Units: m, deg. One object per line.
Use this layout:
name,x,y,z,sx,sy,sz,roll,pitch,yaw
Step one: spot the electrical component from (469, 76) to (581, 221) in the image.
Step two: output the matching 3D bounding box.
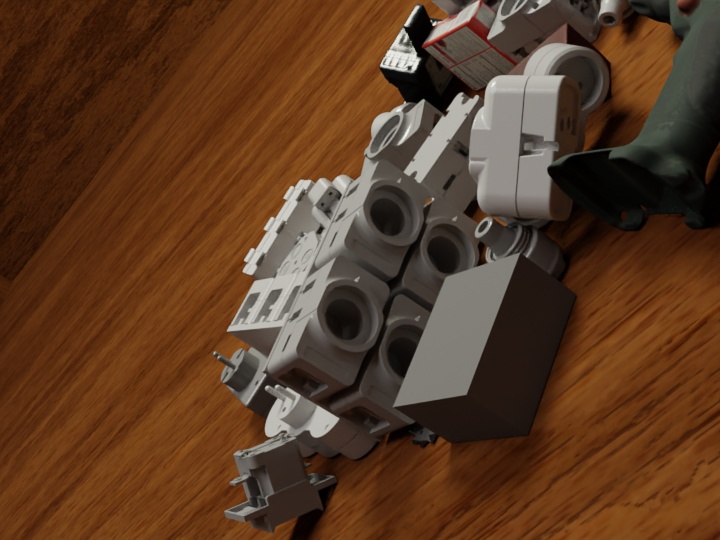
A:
electrical component,0.112,-0.083,0.733,0.059,0.054,0.095,5,93,27

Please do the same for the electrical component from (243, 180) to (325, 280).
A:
electrical component,-0.068,-0.032,1.154,0.121,0.063,0.079,-58,21,-7

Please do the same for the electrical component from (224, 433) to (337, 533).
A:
electrical component,-0.065,0.164,0.834,0.081,0.063,0.042,-18,3,-29

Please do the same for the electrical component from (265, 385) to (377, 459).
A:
electrical component,-0.042,0.112,0.866,0.138,0.074,0.052,-15,45,60

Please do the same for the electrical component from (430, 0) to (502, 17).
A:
electrical component,0.134,-0.310,1.066,0.060,0.105,0.186,-33,30,46

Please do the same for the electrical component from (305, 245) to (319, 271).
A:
electrical component,0.000,0.000,0.957,0.096,0.062,0.061,-10,49,63

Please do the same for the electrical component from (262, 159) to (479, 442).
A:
electrical component,0.017,0.019,0.816,0.060,0.105,0.186,-34,27,53

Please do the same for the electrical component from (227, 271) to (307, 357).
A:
electrical component,-0.040,0.046,0.934,0.150,0.089,0.061,-10,49,62

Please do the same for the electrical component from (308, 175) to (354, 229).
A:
electrical component,-0.007,-0.051,1.042,0.058,0.078,0.057,-52,40,11

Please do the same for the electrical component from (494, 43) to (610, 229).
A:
electrical component,0.130,-0.102,0.805,0.073,0.052,0.138,-132,62,-69

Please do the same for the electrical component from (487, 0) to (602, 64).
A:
electrical component,0.179,-0.262,0.956,0.089,0.062,0.150,-21,40,57

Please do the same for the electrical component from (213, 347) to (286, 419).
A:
electrical component,-0.106,0.100,1.022,0.047,0.076,0.083,-57,21,-5

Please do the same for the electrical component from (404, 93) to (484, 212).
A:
electrical component,0.088,-0.097,0.916,0.089,0.056,0.050,-55,20,1

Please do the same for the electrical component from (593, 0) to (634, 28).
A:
electrical component,0.206,-0.222,0.863,0.043,0.043,0.062,-26,37,53

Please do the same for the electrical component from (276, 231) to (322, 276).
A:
electrical component,-0.044,0.006,1.061,0.080,0.051,0.080,-46,23,26

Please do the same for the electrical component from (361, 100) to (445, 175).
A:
electrical component,0.045,-0.115,1.040,0.089,0.056,0.050,-39,26,38

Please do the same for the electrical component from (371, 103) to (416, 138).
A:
electrical component,0.044,-0.145,1.105,0.055,0.045,0.045,-11,48,62

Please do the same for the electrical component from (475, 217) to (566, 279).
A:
electrical component,0.107,-0.013,0.739,0.043,0.062,0.043,-45,23,25
